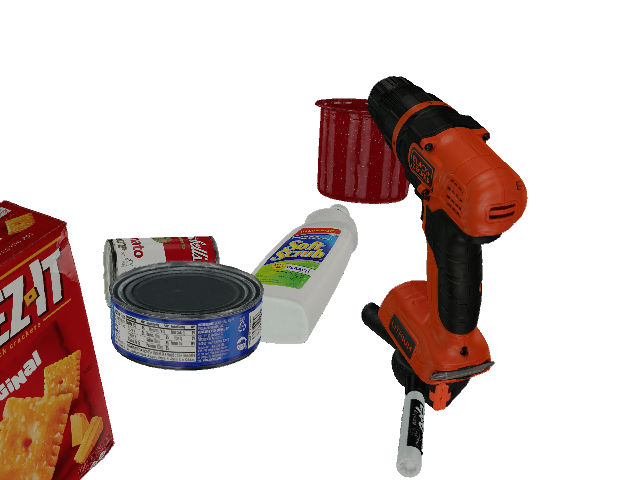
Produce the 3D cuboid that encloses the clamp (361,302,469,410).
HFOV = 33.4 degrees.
[{"bbox_3d":[0.118,0.109,1.077,0.120,0.039,0.171,-9,31,-9],"label":"clamp"}]

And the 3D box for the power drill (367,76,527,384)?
[{"bbox_3d":[0.078,-0.007,0.760,0.057,0.188,0.184,-11,34,-15],"label":"power drill"}]

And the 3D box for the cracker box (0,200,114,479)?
[{"bbox_3d":[-0.232,0.106,0.744,0.072,0.214,0.164,16,38,27],"label":"cracker box"}]

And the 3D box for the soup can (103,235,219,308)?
[{"bbox_3d":[-0.154,0.031,1.028,0.102,0.068,0.069,-1,0,-19],"label":"soup can"}]

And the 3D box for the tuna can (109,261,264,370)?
[{"bbox_3d":[-0.075,0.041,0.599,0.086,0.034,0.086,2,18,-1],"label":"tuna can"}]

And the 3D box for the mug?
[{"bbox_3d":[0.051,-0.079,0.941,0.117,0.081,0.093,1,14,-10],"label":"mug"}]

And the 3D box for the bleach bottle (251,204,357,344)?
[{"bbox_3d":[-0.021,0.027,1.298,0.103,0.068,0.250,6,32,17],"label":"bleach bottle"}]

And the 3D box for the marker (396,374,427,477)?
[{"bbox_3d":[0.074,0.145,0.860,0.020,0.020,0.121,0,26,8],"label":"marker"}]
